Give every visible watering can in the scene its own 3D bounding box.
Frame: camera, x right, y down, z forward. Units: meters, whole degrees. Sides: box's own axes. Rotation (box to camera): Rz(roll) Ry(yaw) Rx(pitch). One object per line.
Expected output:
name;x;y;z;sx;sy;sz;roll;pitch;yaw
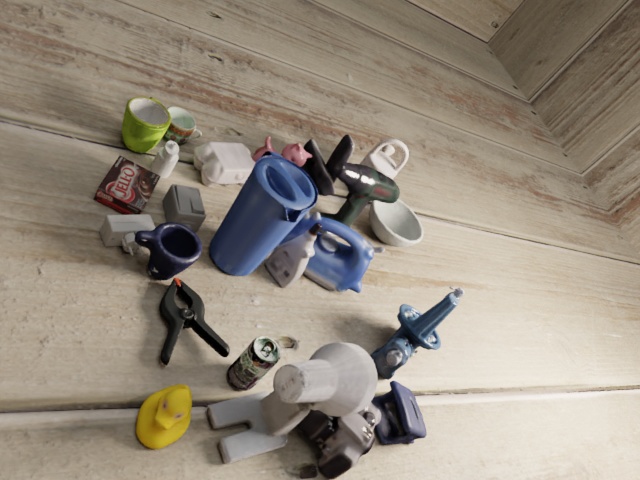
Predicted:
watering can;0.165;-0.208;1.581;0.101;0.193;0.172;21;41;-25

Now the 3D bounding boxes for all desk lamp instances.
desk lamp;-0.038;0.254;0.917;0.204;0.213;0.117;-2;54;-43

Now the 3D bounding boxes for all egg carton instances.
egg carton;-0.212;-0.170;1.309;0.151;0.069;0.107;-8;59;-46

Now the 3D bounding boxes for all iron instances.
iron;0.012;0.005;1.273;0.259;0.141;0.118;31;38;-14

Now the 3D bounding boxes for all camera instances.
camera;0.028;0.316;1.007;0.137;0.100;0.143;42;36;0

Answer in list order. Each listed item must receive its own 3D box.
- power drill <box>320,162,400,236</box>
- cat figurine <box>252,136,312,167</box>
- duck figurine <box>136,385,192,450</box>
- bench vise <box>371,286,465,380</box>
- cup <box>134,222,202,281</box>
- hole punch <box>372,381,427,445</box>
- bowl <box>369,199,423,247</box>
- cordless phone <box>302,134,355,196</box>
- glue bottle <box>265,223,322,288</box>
power drill;0.076;-0.097;1.377;0.230;0.208;0.075;2;51;-41
cat figurine;-0.090;-0.211;1.419;0.128;0.117;0.067;29;38;-16
duck figurine;-0.222;0.252;0.860;0.077;0.086;0.105;38;37;-4
bench vise;0.215;0.196;1.196;0.121;0.219;0.207;36;37;-7
cup;-0.283;0.026;1.026;0.118;0.094;0.091;16;43;-30
hole punch;0.163;0.335;1.118;0.101;0.091;0.108;11;46;-34
bowl;0.190;-0.039;1.533;0.168;0.074;0.167;24;40;-22
cordless phone;0.024;-0.219;1.474;0.094;0.184;0.147;4;50;-39
glue bottle;-0.045;0.023;1.177;0.037;0.173;0.078;-21;68;-50
